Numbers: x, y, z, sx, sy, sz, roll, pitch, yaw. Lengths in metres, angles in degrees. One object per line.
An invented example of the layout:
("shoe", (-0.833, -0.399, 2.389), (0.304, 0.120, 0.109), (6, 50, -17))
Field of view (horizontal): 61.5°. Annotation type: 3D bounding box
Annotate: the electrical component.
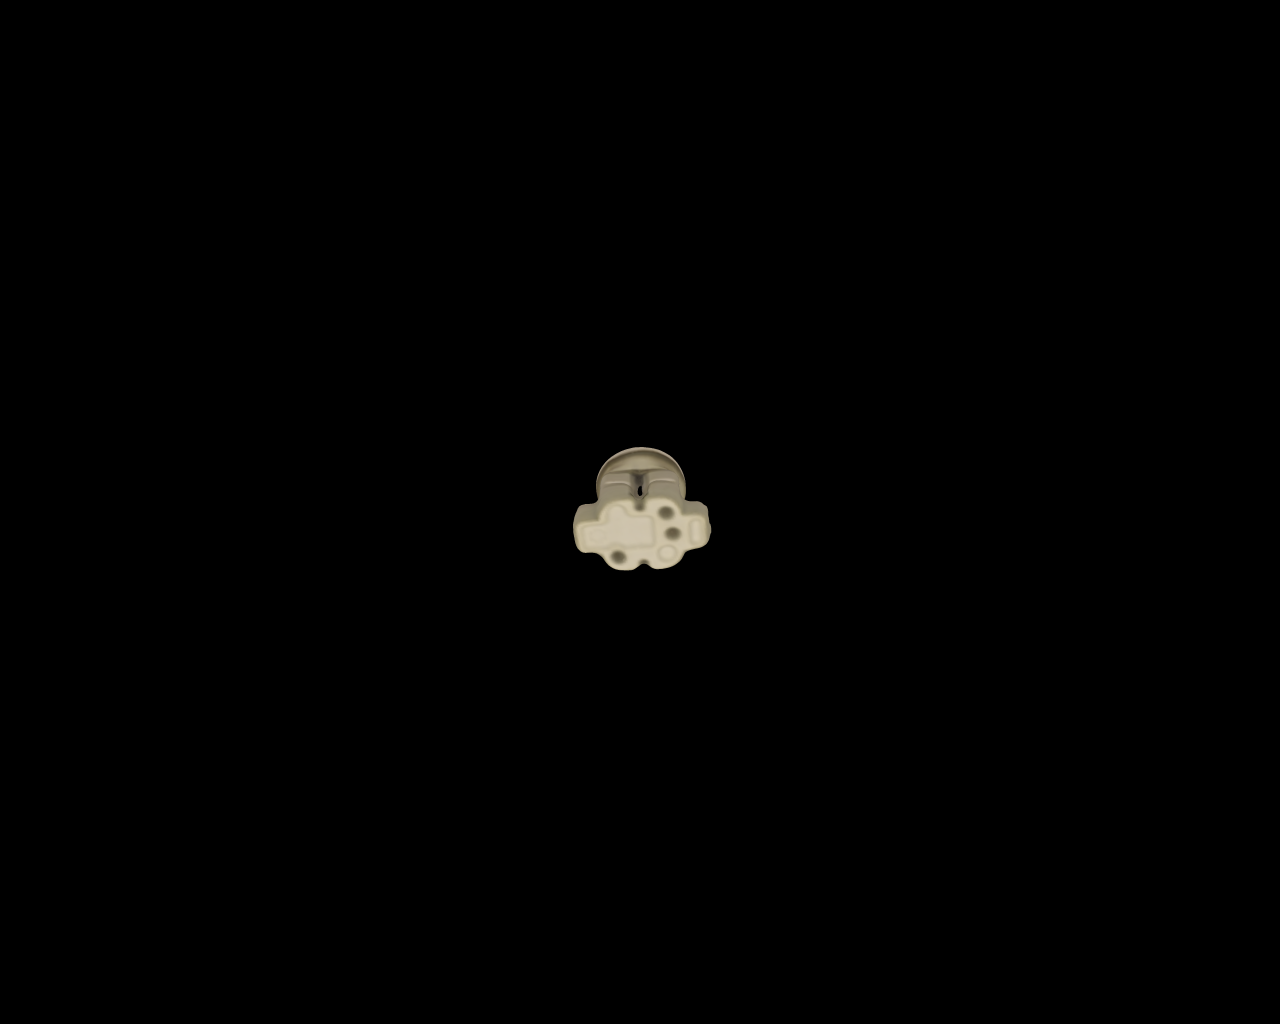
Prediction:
("electrical component", (0.001, -0.003, 0.650), (0.078, 0.057, 0.057), (-3, 35, 2))
